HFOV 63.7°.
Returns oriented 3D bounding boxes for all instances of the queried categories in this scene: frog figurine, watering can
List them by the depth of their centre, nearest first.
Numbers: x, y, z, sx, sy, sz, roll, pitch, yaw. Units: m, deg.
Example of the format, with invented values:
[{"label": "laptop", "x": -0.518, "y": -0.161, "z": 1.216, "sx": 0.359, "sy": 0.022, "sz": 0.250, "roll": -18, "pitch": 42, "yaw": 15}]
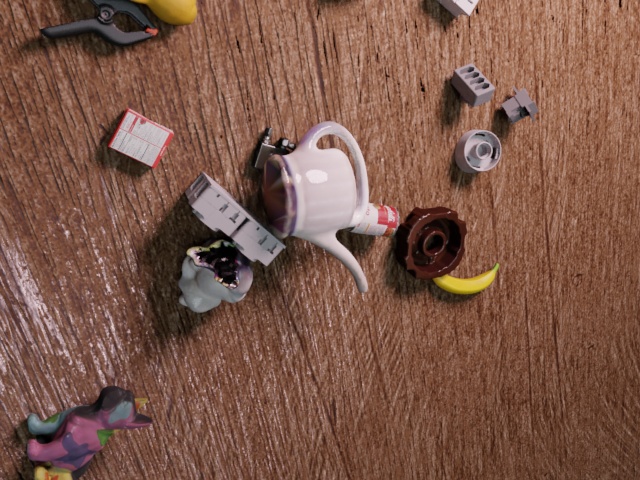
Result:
[{"label": "watering can", "x": 0.003, "y": -0.049, "z": 0.981, "sx": 0.225, "sy": 0.346, "sz": 0.104, "roll": -10, "pitch": 7, "yaw": -30}, {"label": "frog figurine", "x": -0.205, "y": 0.078, "z": 1.000, "sx": 0.137, "sy": 0.126, "sz": 0.156, "roll": 24, "pitch": -42, "yaw": -4}]
